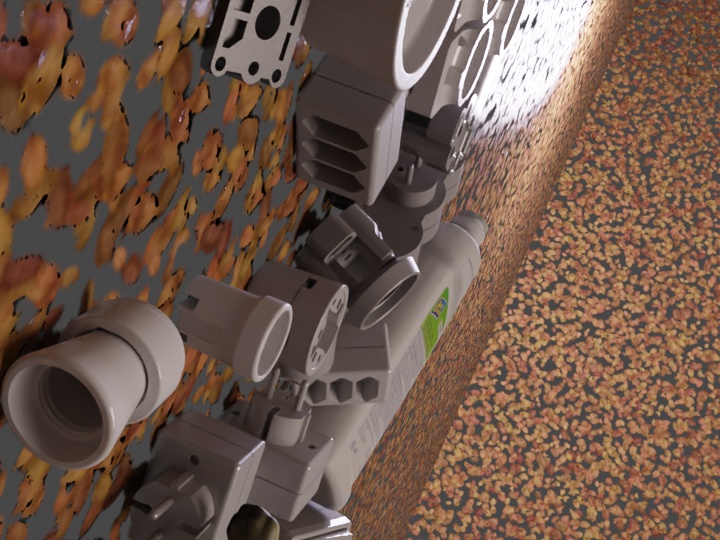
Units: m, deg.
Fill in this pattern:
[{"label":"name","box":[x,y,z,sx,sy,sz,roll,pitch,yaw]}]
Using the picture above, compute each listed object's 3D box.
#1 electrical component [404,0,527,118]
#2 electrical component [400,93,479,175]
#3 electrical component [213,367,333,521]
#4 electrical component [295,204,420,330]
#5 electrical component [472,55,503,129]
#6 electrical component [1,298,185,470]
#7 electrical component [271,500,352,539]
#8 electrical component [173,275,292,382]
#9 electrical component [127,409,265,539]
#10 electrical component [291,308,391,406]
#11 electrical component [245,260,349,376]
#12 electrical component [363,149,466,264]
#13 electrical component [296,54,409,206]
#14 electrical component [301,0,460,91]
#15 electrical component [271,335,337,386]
[{"label":"electrical component","box":[0.066,-0.179,0.676,0.186,0.060,0.105,-52,161,-53]},{"label":"electrical component","box":[0.044,-0.101,0.731,0.078,0.057,0.058,13,99,-79]},{"label":"electrical component","box":[-0.051,0.095,0.637,0.047,0.066,0.076,-35,145,-70]},{"label":"electrical component","box":[0.000,0.000,0.676,0.058,0.057,0.078,-44,167,-2]},{"label":"electrical component","box":[0.070,-0.144,0.796,0.077,0.047,0.065,-18,129,-76]},{"label":"electrical component","box":[-0.094,0.039,0.386,0.055,0.045,0.045,-47,157,-61]},{"label":"electrical component","box":[-0.057,0.206,0.786,0.096,0.061,0.061,6,107,-58]},{"label":"electrical component","box":[-0.061,0.026,0.511,0.040,0.046,0.040,22,90,-79]},{"label":"electrical component","box":[-0.091,0.118,0.544,0.077,0.047,0.065,-33,143,-71]},{"label":"electrical component","box":[-0.016,0.049,0.740,0.047,0.066,0.076,95,-8,-57]},{"label":"electrical component","box":[-0.039,0.026,0.609,0.055,0.047,0.055,22,90,-79]},{"label":"electrical component","box":[0.037,-0.059,0.792,0.073,0.052,0.138,98,18,-53]},{"label":"electrical component","box":[0.002,-0.088,0.585,0.065,0.047,0.076,95,20,-56]},{"label":"electrical component","box":[0.010,-0.142,0.485,0.108,0.060,0.108,22,90,-79]},{"label":"electrical component","box":[-0.035,0.038,0.663,0.043,0.043,0.062,-56,162,-45]}]
